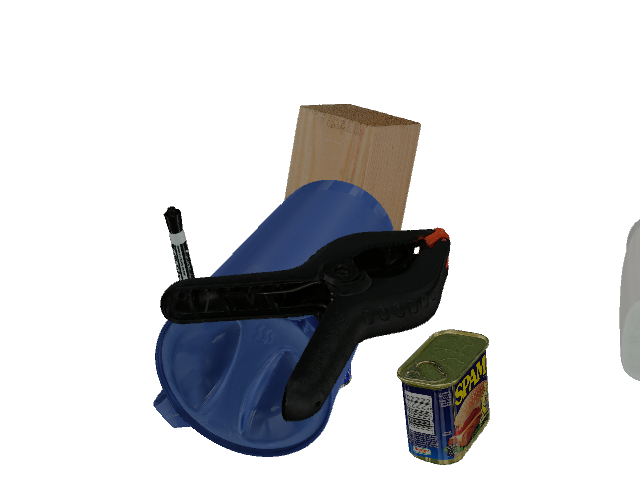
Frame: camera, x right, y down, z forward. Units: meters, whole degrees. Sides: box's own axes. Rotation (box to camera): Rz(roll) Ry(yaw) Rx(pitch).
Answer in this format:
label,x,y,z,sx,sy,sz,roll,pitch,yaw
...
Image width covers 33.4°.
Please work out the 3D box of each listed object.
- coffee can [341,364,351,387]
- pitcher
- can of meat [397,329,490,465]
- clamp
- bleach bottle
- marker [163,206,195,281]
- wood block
label,x,y,z,sx,sy,sz,roll,pitch,yaw
coffee can,-0.006,0.129,1.504,0.103,0.140,0.103,0,19,0
pitcher,-0.029,0.051,0.844,0.149,0.145,0.242,12,30,14
can of meat,0.115,0.141,0.966,0.058,0.084,0.101,6,25,31
clamp,0.013,0.038,0.579,0.171,0.039,0.120,-19,44,-25
bleach bottle,0.269,0.028,0.765,0.103,0.068,0.250,8,20,16
marker,-0.156,0.016,1.201,0.020,0.121,0.020,-6,30,4
wood block,0.022,-0.024,1.050,0.090,0.206,0.090,20,19,31
